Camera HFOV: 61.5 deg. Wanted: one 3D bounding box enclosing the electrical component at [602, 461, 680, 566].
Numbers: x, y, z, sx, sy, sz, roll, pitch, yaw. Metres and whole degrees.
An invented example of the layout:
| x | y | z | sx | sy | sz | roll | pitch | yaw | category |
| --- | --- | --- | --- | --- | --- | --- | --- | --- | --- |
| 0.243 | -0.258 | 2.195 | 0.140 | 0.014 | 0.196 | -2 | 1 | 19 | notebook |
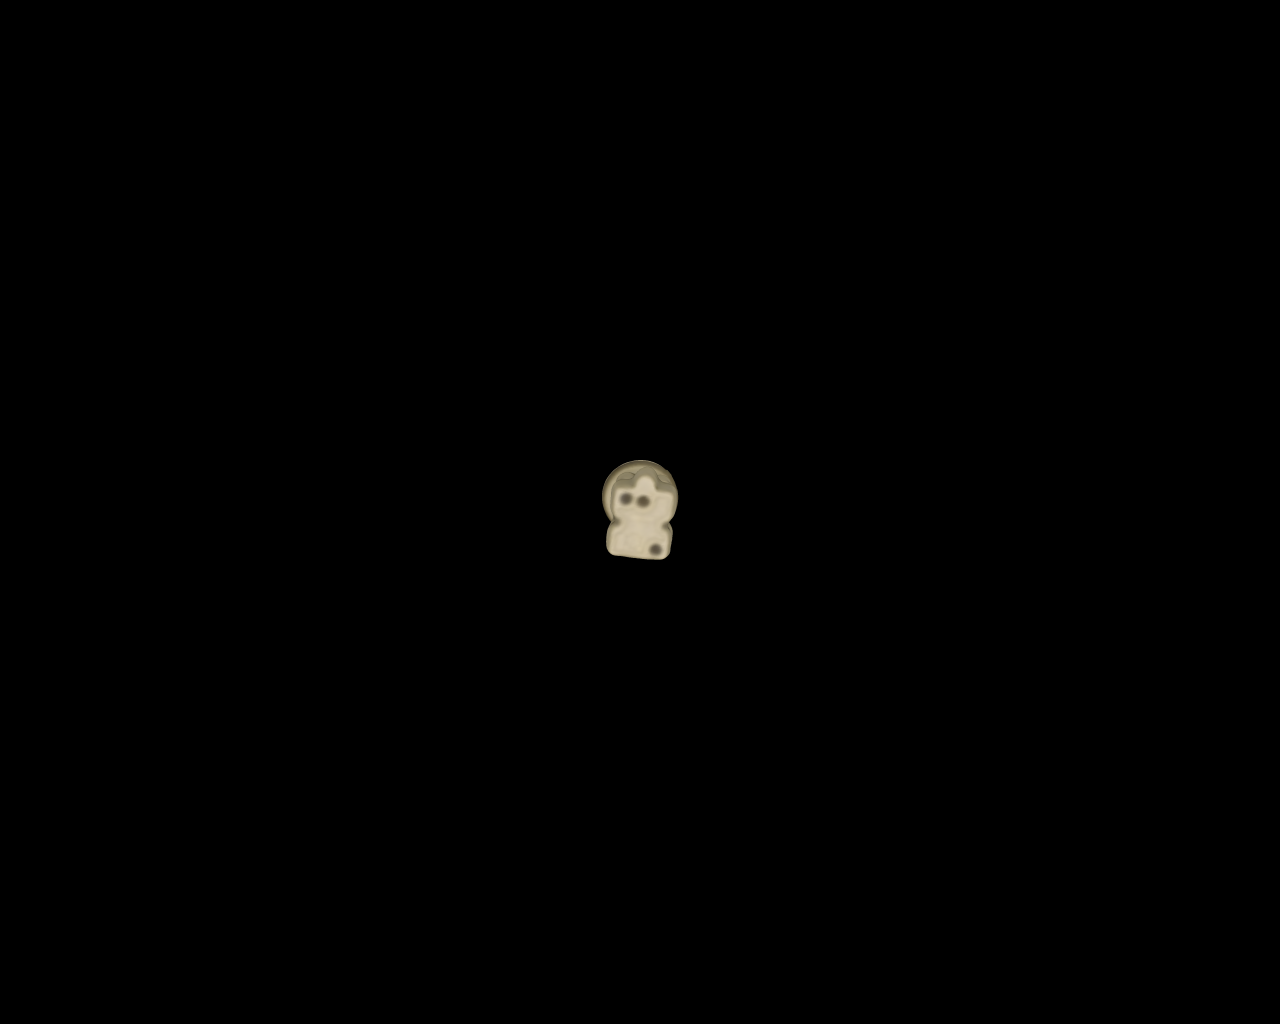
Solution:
| x | y | z | sx | sy | sz | roll | pitch | yaw | category |
| --- | --- | --- | --- | --- | --- | --- | --- | --- | --- |
| 0.001 | -0.003 | 0.650 | 0.048 | 0.066 | 0.055 | 7 | 20 | -2 | electrical component |
